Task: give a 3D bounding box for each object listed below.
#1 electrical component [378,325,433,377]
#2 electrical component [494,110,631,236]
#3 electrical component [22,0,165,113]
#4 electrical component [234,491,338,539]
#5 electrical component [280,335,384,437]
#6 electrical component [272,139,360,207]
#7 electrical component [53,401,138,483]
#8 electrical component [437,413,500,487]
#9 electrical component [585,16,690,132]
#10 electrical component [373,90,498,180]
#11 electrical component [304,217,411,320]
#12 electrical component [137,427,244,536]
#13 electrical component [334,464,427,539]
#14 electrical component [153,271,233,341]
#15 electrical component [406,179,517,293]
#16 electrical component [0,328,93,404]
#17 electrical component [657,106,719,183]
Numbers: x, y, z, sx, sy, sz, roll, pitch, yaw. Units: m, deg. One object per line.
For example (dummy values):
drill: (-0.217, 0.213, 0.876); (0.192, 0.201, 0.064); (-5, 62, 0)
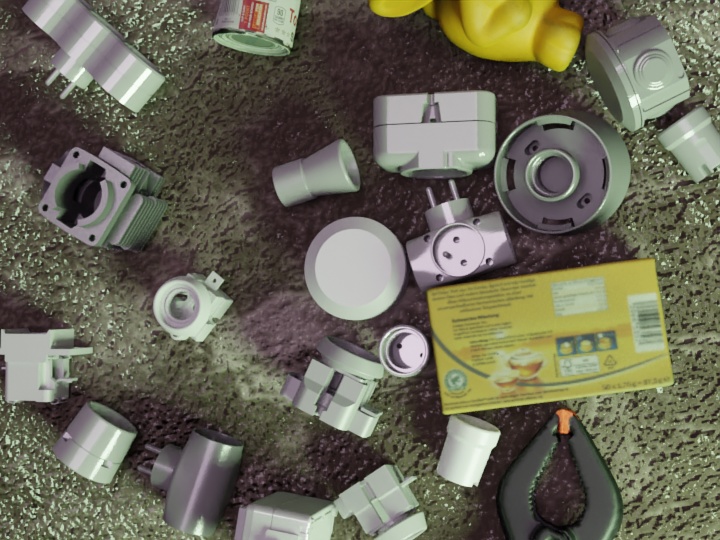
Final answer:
electrical component: (0.038, 0.063, 0.842); (0.040, 0.046, 0.040); (-1, 86, 13)
electrical component: (0.154, -0.075, 0.830); (0.099, 0.064, 0.099); (2, 96, 22)
electrical component: (-0.238, -0.180, 0.918); (0.138, 0.052, 0.073); (43, 96, 12)
electrical component: (-0.061, 0.209, 0.828); (0.061, 0.096, 0.061); (8, 88, 13)
electrical component: (-0.016, 0.088, 0.847); (0.078, 0.058, 0.057); (26, 95, 13)
electrical component: (-0.038, -0.076, 0.873); (0.065, 0.044, 0.044); (-17, 82, 16)
electrical component: (-0.218, 0.141, 0.890); (0.055, 0.055, 0.047); (33, 90, 13)
electrical component: (0.082, 0.139, 0.831); (0.040, 0.040, 0.046); (20, 96, 13)
electrical component: (0.206, -0.148, 0.804); (0.051, 0.080, 0.080); (-26, 81, 4)
electrical component: (0.060, -0.105, 0.846); (0.095, 0.054, 0.059); (-1, 86, 13)
electrical component: (0.000, 0.000, 0.853); (0.080, 0.051, 0.080); (-1, 86, 12)
electrical component: (-0.144, 0.166, 0.877); (0.079, 0.043, 0.077); (19, 91, 13)
electrical component: (0.020, 0.187, 0.838); (0.066, 0.048, 0.055); (-35, 72, 8)
electrical component: (-0.139, 0.030, 0.879); (0.048, 0.055, 0.066); (39, 95, 12)
electrical component: (0.074, -0.031, 0.842); (0.077, 0.044, 0.079); (-19, 82, 11)
electrical component: (-0.274, 0.081, 0.913); (0.081, 0.042, 0.063); (0, 87, 13)
electrical component: (0.254, -0.094, 0.810); (0.040, 0.040, 0.046); (-36, 85, 8)
